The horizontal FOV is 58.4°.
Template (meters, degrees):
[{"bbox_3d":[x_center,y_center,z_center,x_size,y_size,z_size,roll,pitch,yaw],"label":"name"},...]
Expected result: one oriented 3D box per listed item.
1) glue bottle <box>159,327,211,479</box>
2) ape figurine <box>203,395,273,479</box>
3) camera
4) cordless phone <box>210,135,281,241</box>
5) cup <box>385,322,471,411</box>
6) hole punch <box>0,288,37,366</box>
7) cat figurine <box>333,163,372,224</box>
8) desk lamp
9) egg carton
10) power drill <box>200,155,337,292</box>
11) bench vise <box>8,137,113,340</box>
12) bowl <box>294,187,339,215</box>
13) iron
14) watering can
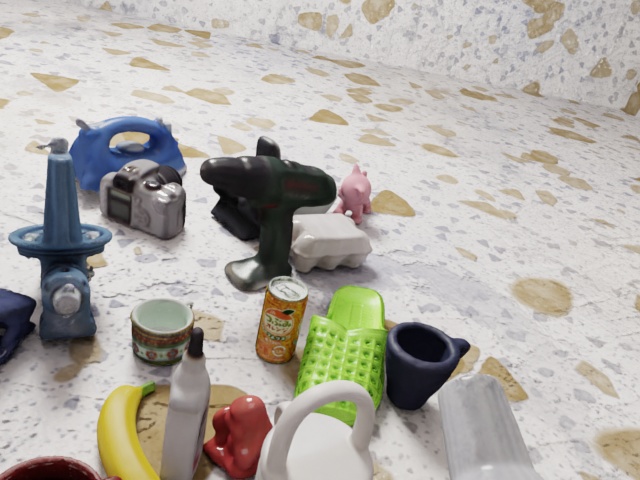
[{"bbox_3d":[-0.126,0.155,0.550,0.037,0.173,0.078,10,29,-6],"label":"glue bottle"},{"bbox_3d":[-0.077,0.194,0.584,0.076,0.092,0.077,6,29,-12],"label":"ape figurine"},{"bbox_3d":[-0.284,-0.087,0.990,0.143,0.101,0.137,20,29,13],"label":"camera"},{"bbox_3d":[-0.120,-0.108,1.009,0.147,0.185,0.094,32,34,31],"label":"cordless phone"},{"bbox_3d":[0.130,0.164,0.723,0.118,0.095,0.091,-2,32,-26],"label":"cup"},{"bbox_3d":[-0.395,0.080,0.655,0.108,0.091,0.101,13,29,-1],"label":"hole punch"},{"bbox_3d":[0.073,-0.099,1.144,0.067,0.118,0.128,19,29,10],"label":"cat figurine"},{"bbox_3d":[0.120,0.232,0.473,0.118,0.213,0.203,6,29,-12],"label":"desk lamp"},{"bbox_3d":[0.009,0.004,0.985,0.151,0.069,0.107,-5,33,-29],"label":"egg carton"},{"bbox_3d":[-0.083,-0.031,0.863,0.230,0.208,0.075,-11,37,-37],"label":"power drill"},{"bbox_3d":[-0.304,-0.002,0.706,0.122,0.220,0.206,-15,39,-40],"label":"bench vise"},{"bbox_3d":[-0.051,-0.079,1.103,0.167,0.075,0.167,10,29,-5],"label":"bowl"},{"bbox_3d":[-0.349,-0.173,1.074,0.118,0.141,0.259,30,33,28],"label":"iron"},{"bbox_3d":[0.000,0.204,0.493,0.172,0.194,0.101,34,35,33],"label":"watering can"}]
